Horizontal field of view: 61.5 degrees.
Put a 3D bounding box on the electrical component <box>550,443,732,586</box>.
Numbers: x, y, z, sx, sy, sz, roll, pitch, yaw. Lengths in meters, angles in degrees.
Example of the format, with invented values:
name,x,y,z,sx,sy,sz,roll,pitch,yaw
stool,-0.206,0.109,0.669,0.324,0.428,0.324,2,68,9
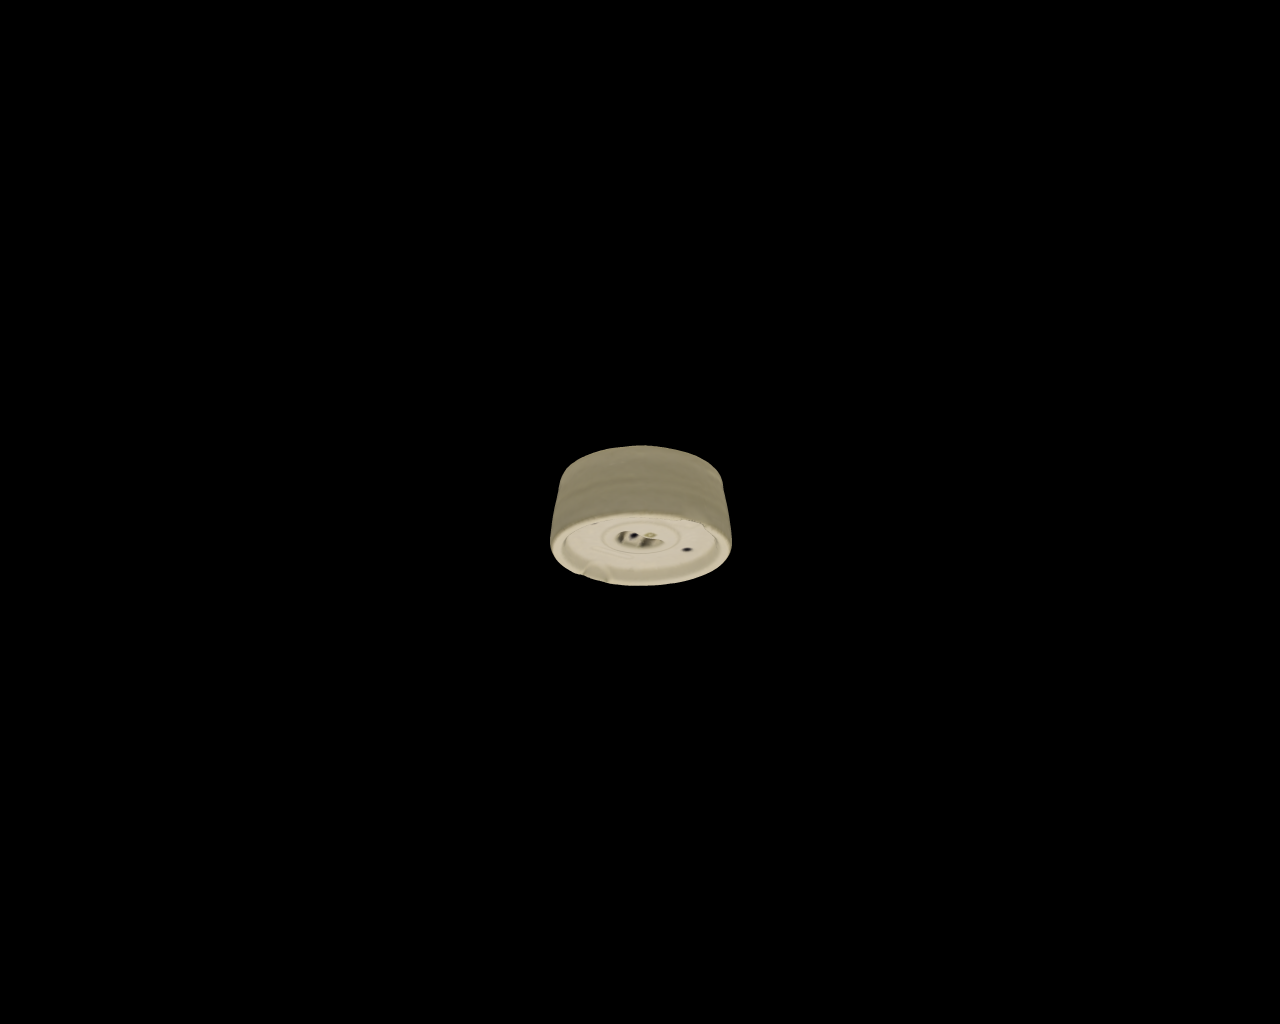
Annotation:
name,x,y,z,sx,sy,sz,roll,pitch,yaw
electrical component,0.001,-0.003,0.650,0.108,0.060,0.108,0,-26,0
